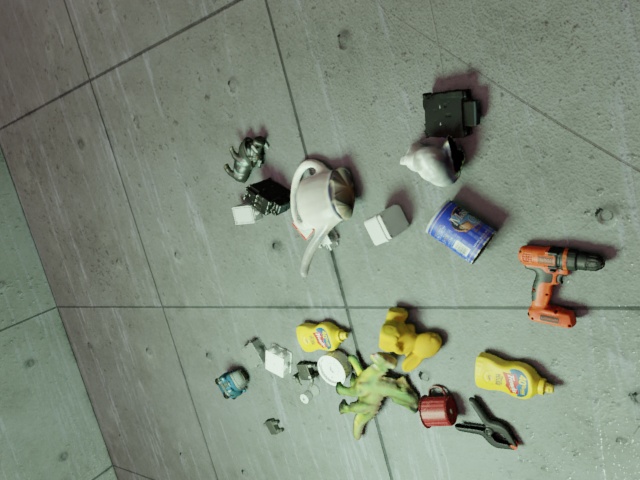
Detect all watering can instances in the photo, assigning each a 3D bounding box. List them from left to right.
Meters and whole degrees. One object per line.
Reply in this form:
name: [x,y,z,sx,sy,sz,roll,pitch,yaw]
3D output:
watering can: [0.005,-0.076,1.505,0.223,0.104,0.351,-14,77,40]

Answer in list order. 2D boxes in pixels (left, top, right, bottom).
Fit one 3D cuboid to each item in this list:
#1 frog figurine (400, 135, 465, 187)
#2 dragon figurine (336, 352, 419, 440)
frog figurine: [0.265,-0.188,1.273,0.159,0.137,0.123,-6,87,37]
dragon figurine: [0.187,0.496,1.607,0.243,0.124,0.402,4,121,28]
